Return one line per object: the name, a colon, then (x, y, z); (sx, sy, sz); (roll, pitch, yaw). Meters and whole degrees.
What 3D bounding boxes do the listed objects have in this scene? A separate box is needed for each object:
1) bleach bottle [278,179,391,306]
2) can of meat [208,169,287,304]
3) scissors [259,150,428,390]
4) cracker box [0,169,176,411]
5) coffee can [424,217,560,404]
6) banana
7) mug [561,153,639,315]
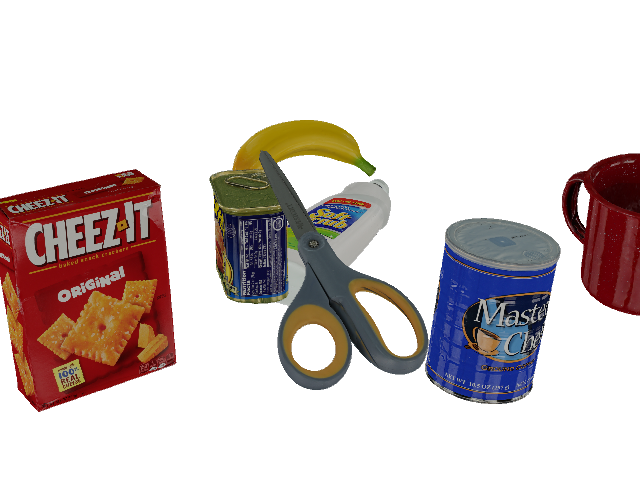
bleach bottle: (0.010, -0.012, 1.324); (0.103, 0.068, 0.250); (16, 36, 25)
can of meat: (-0.058, -0.004, 0.880); (0.057, 0.084, 0.102); (-5, 21, -11)
scissors: (-0.015, 0.019, 0.664); (0.096, 0.016, 0.202); (-30, 54, -23)
cracker box: (-0.240, 0.050, 1.105); (0.163, 0.214, 0.072); (-16, 27, -31)
coffee can: (0.156, 0.063, 0.977); (0.103, 0.140, 0.103); (5, 23, -2)
banana: (-0.023, -0.096, 1.119); (0.197, 0.037, 0.070); (-7, 49, -42)
mug: (0.213, -0.007, 0.729); (0.093, 0.081, 0.117); (-26, 39, -34)
